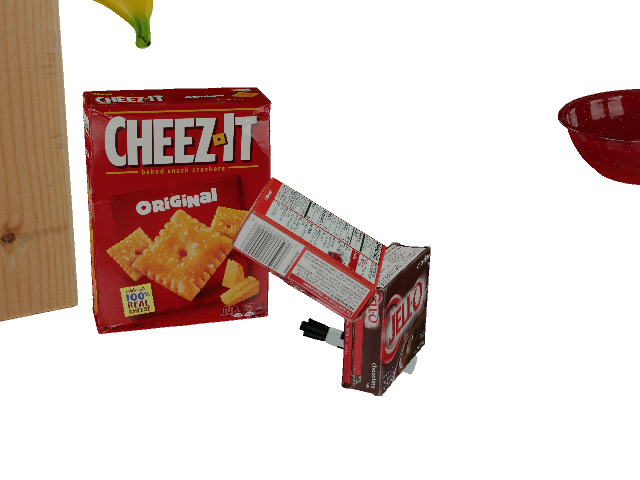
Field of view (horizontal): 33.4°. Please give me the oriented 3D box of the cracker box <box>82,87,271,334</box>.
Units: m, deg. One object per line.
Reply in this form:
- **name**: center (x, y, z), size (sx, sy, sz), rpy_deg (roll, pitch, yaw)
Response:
- **cracker box**: center (-0.130, -0.028, 0.982), size (0.164, 0.214, 0.072), rpy_deg (-4, 20, -16)

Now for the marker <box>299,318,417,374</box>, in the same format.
- **marker**: center (0.037, 0.105, 1.067), size (0.121, 0.020, 0.020), rpy_deg (20, 1, 3)

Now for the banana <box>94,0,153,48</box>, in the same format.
- **banana**: center (-0.202, -0.196, 0.803), size (0.198, 0.069, 0.037), rpy_deg (16, -37, 19)

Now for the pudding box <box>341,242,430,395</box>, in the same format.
- **pudding box**: center (0.054, 0.060, 0.855), size (0.039, 0.090, 0.113), rpy_deg (9, 20, 19)

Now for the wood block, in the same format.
- **wood block**: center (-0.198, -0.064, 0.604), size (0.090, 0.206, 0.090), rpy_deg (-11, 27, -27)

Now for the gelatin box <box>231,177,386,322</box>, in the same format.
- **gelatin box**: center (-0.005, 0.005, 0.652), size (0.089, 0.030, 0.073), rpy_deg (32, 21, -5)

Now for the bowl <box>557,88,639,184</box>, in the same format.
- **bowl**: center (0.299, -0.092, 0.974), size (0.162, 0.055, 0.162), rpy_deg (-4, 24, 2)
